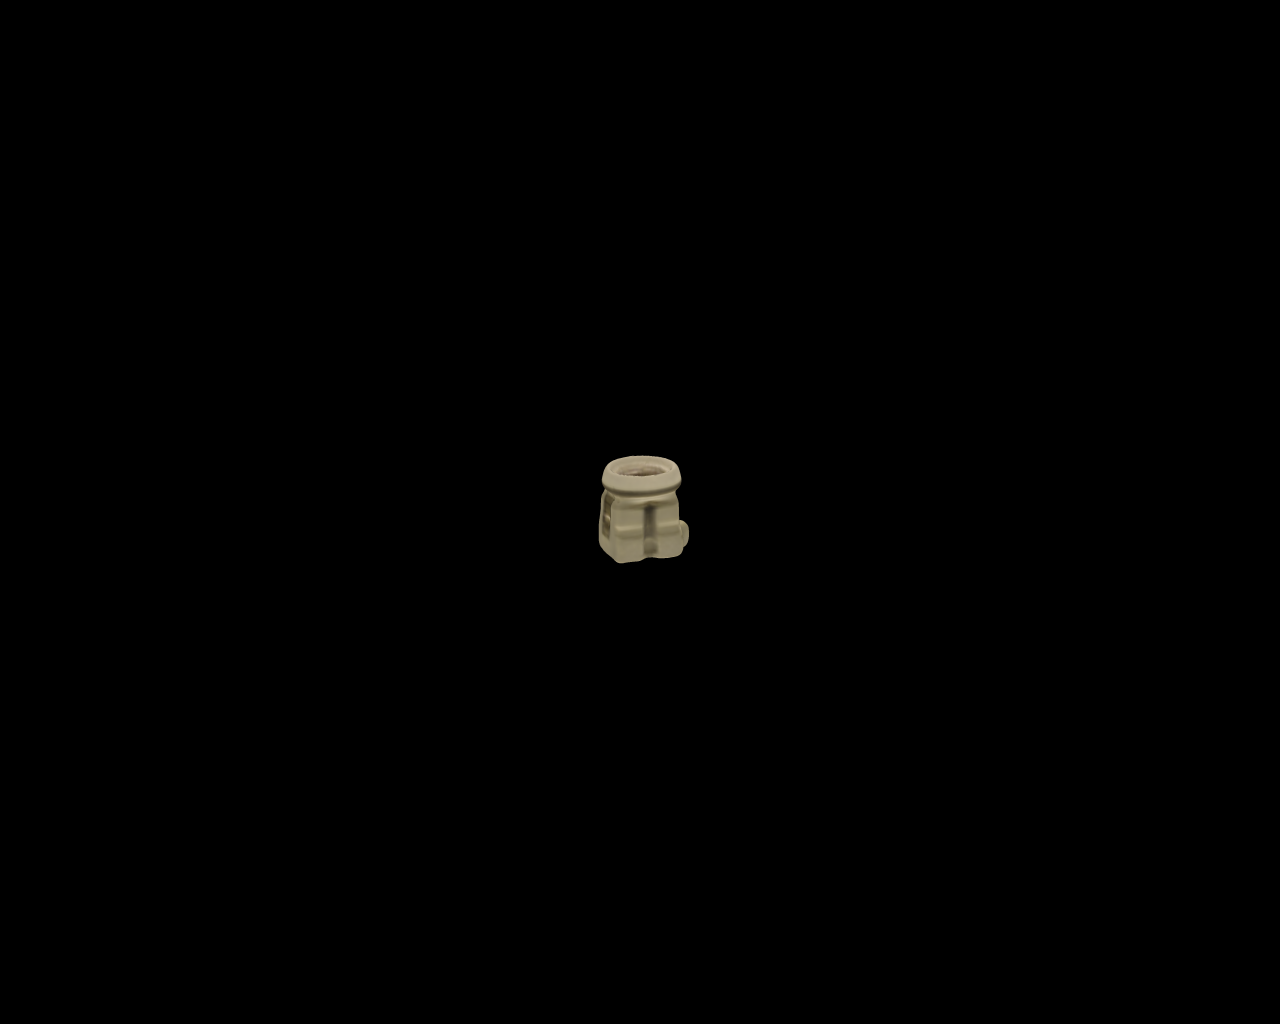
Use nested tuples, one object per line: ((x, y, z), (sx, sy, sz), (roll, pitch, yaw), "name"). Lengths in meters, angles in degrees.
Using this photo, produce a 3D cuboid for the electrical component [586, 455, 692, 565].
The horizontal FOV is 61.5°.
((0.001, -0.003, 0.650), (0.066, 0.055, 0.048), (-7, 20, -20), "electrical component")
